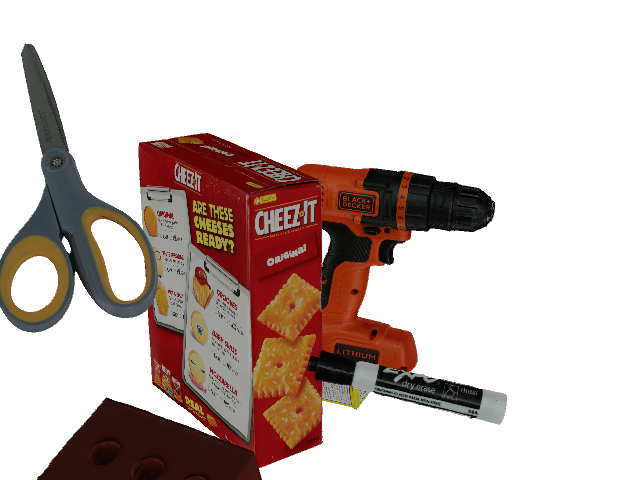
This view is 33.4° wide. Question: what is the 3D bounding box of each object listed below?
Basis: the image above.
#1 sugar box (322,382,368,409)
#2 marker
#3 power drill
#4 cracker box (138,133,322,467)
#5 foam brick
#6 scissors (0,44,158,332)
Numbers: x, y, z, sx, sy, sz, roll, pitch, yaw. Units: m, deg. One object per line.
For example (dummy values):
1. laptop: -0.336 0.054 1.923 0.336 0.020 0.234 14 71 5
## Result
1. sugar box: -0.035 0.114 1.130 0.176 0.093 0.048 12 34 25
2. marker: 0.052 0.088 0.646 0.121 0.020 0.020 13 1 3
3. power drill: 0.060 0.026 0.979 0.184 0.188 0.057 9 19 16
4. cracker box: -0.068 0.039 0.817 0.071 0.214 0.164 -14 25 -33
5. foam brick: -0.069 0.112 0.448 0.078 0.051 0.053 15 42 22
6. scissors: -0.164 -0.028 0.612 0.096 0.202 0.016 -31 -26 -15
